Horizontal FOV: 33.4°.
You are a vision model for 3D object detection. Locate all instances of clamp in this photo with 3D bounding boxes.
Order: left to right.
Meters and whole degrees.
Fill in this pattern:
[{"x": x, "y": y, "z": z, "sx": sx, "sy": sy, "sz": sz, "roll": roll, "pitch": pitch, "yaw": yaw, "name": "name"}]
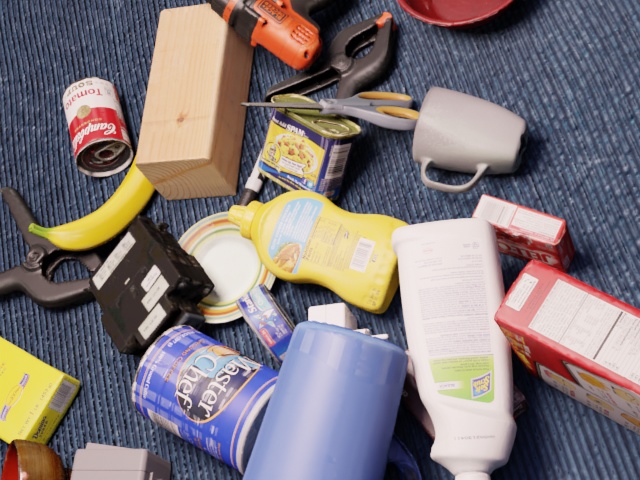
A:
[{"x": -0.324, "y": 0.018, "z": 1.236, "sx": 0.210, "sy": 0.036, "sz": 0.164, "roll": 6, "pitch": 66, "yaw": 20, "name": "clamp"}, {"x": 0.018, "y": -0.191, "z": 1.210, "sx": 0.120, "sy": 0.039, "sz": 0.171, "roll": 29, "pitch": 74, "yaw": 24, "name": "clamp"}]

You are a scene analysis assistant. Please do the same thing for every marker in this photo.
[{"x": -0.065, "y": -0.083, "z": 1.198, "sx": 0.020, "sy": 0.020, "sz": 0.121, "roll": 13, "pitch": 71, "yaw": 25, "name": "marker"}]

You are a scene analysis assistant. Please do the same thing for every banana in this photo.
[{"x": -0.234, "y": -0.046, "z": 1.213, "sx": 0.197, "sy": 0.069, "sz": 0.037, "roll": -43, "pitch": 27, "yaw": -27, "name": "banana"}]

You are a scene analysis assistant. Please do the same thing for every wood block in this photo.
[{"x": -0.140, "y": -0.160, "z": 1.223, "sx": 0.091, "sy": 0.090, "sz": 0.206, "roll": -3, "pitch": 64, "yaw": 18, "name": "wood block"}]

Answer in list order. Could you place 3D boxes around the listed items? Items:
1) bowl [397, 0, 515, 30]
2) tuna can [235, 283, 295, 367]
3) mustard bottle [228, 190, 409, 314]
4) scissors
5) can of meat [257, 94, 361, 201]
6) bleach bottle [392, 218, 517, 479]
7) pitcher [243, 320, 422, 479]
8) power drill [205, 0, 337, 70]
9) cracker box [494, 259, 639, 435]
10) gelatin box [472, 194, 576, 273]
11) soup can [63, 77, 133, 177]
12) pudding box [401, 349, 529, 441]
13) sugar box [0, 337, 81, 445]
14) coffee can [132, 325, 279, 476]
[{"x": 0.164, "y": -0.292, "z": 1.194, "sx": 0.162, "sy": 0.055, "sz": 0.162, "roll": -9, "pitch": 63, "yaw": 17, "name": "bowl"}, {"x": -0.047, "y": 0.086, "z": 1.070, "sx": 0.034, "sy": 0.086, "sz": 0.086, "roll": -35, "pitch": 58, "yaw": -1, "name": "tuna can"}, {"x": -0.007, "y": 0.001, "z": 1.094, "sx": 0.192, "sy": 0.058, "sz": 0.096, "roll": 19, "pitch": 83, "yaw": 17, "name": "mustard bottle"}, {"x": 0.026, "y": -0.132, "z": 1.110, "sx": 0.201, "sy": 0.016, "sz": 0.096, "roll": -10, "pitch": 32, "yaw": -35, "name": "scissors"}, {"x": -0.014, "y": -0.098, "z": 1.143, "sx": 0.102, "sy": 0.057, "sz": 0.084, "roll": 32, "pitch": 120, "yaw": 30, "name": "can of meat"}, {"x": 0.121, "y": 0.108, "z": 0.965, "sx": 0.103, "sy": 0.068, "sz": 0.251, "roll": -7, "pitch": 65, "yaw": 14, "name": "bleach bottle"}, {"x": 0.008, "y": 0.204, "z": 0.950, "sx": 0.145, "sy": 0.149, "sz": 0.243, "roll": 10, "pitch": 79, "yaw": 33, "name": "pitcher"}, {"x": -0.040, "y": -0.300, "z": 1.218, "sx": 0.184, "sy": 0.057, "sz": 0.187, "roll": 38, "pitch": 63, "yaw": 3, "name": "power drill"}, {"x": 0.266, "y": 0.111, "z": 0.895, "sx": 0.214, "sy": 0.164, "sz": 0.072, "roll": 28, "pitch": 79, "yaw": 29, "name": "cracker box"}, {"x": 0.197, "y": -0.005, "z": 1.030, "sx": 0.089, "sy": 0.073, "sz": 0.030, "roll": 21, "pitch": 75, "yaw": 27, "name": "gelatin box"}, {"x": -0.265, "y": -0.135, "z": 1.271, "sx": 0.068, "sy": 0.068, "sz": 0.102, "roll": -24, "pitch": 58, "yaw": 8, "name": "soup can"}, {"x": 0.126, "y": 0.141, "z": 1.005, "sx": 0.090, "sy": 0.039, "sz": 0.114, "roll": -39, "pitch": 58, "yaw": -2, "name": "pudding box"}, {"x": -0.356, "y": 0.158, "z": 1.174, "sx": 0.176, "sy": 0.048, "sz": 0.093, "roll": 23, "pitch": 75, "yaw": 27, "name": "sugar box"}, {"x": -0.098, "y": 0.157, "z": 1.044, "sx": 0.140, "sy": 0.102, "sz": 0.102, "roll": 23, "pitch": 75, "yaw": 28, "name": "coffee can"}]
